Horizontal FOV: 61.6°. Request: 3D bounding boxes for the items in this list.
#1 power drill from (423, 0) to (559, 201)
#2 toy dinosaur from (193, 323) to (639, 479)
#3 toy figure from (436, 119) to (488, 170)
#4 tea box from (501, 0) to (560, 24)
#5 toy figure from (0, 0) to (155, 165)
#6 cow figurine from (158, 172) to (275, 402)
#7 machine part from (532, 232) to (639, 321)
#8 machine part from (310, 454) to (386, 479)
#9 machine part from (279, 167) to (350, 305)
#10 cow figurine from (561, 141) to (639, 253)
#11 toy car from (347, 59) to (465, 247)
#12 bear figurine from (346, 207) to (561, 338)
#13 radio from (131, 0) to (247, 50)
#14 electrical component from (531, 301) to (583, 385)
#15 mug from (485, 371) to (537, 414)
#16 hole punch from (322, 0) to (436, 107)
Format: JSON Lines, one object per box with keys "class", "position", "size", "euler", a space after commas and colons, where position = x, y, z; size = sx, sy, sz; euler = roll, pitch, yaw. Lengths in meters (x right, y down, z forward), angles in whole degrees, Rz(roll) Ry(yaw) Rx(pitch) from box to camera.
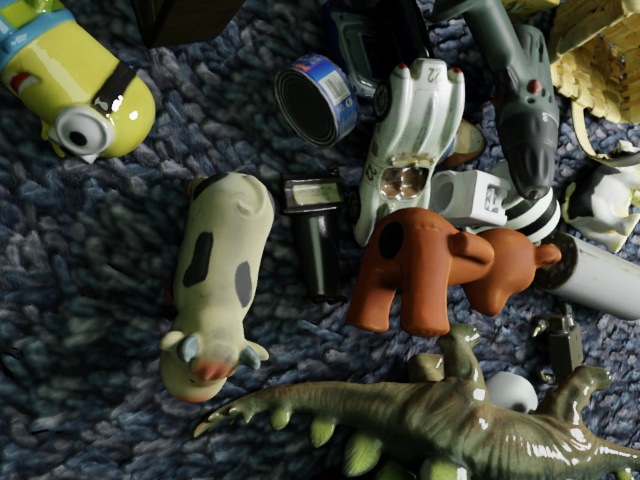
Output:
{"class": "power drill", "position": [0.192, -0.182, 0.560], "size": [0.207, 0.086, 0.232], "euler": [40, 48, -30]}
{"class": "toy dinosaur", "position": [0.126, 0.184, 0.513], "size": [0.472, 0.104, 0.198], "euler": [11, 46, 8]}
{"class": "toy figure", "position": [0.132, -0.108, 0.598], "size": [0.154, 0.058, 0.064], "euler": [-2, 110, -28]}
{"class": "tea box", "position": [0.198, -0.330, 0.621], "size": [0.169, 0.068, 0.098], "euler": [10, 86, -27]}
{"class": "toy figure", "position": [-0.209, -0.141, 0.416], "size": [0.089, 0.082, 0.180], "euler": [-44, 106, -17]}
{"class": "cow figurine", "position": [-0.085, 0.038, 0.451], "size": [0.085, 0.127, 0.195], "euler": [16, 81, -22]}
{"class": "machine part", "position": [0.355, 0.050, 0.696], "size": [0.243, 0.079, 0.079], "euler": [18, 82, -26]}
{"class": "machine part", "position": [0.074, 0.332, 0.554], "size": [0.201, 0.087, 0.201], "euler": [-9, 93, -26]}
{"class": "machine part", "position": [-0.001, -0.002, 0.543], "size": [0.084, 0.039, 0.138], "euler": [-12, 93, -34]}
{"class": "cow figurine", "position": [0.392, -0.074, 0.716], "size": [0.167, 0.098, 0.068], "euler": [-54, 155, -18]}
{"class": "toy car", "position": [0.080, -0.076, 0.521], "size": [0.073, 0.056, 0.201], "euler": [-2, 131, -19]}
{"class": "bear figurine", "position": [0.138, 0.040, 0.535], "size": [0.196, 0.120, 0.132], "euler": [17, 77, -32]}
{"class": "radio", "position": [-0.093, -0.245, 0.390], "size": [0.073, 0.230, 0.131], "euler": [-19, 95, -29]}
{"class": "electrical component", "position": [0.306, 0.138, 0.693], "size": [0.078, 0.045, 0.102], "euler": [-25, 105, -53]}
{"class": "mug", "position": [0.211, 0.205, 0.614], "size": [0.107, 0.110, 0.080], "euler": [-46, 113, -30]}
{"class": "hole punch", "position": [0.069, -0.193, 0.546], "size": [0.115, 0.092, 0.142], "euler": [10, 61, -64]}
